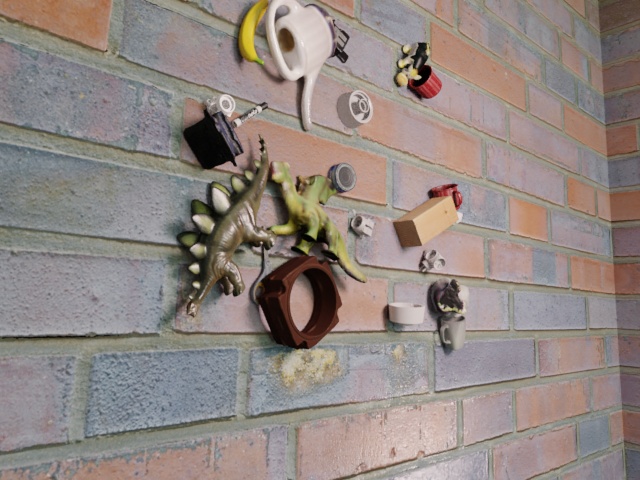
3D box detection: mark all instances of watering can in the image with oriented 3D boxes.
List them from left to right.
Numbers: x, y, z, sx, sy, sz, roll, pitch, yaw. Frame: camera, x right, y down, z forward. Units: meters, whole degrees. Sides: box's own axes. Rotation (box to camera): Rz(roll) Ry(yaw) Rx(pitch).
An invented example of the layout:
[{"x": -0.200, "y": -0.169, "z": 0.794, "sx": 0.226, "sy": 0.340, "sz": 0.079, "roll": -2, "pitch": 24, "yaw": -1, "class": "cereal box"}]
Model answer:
[{"x": -0.039, "y": -0.491, "z": 1.392, "sx": 0.228, "sy": 0.104, "sz": 0.341, "roll": -45, "pitch": 127, "yaw": -37, "class": "watering can"}]

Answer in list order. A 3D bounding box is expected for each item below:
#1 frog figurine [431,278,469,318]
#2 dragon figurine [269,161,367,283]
[{"x": 0.436, "y": 0.189, "z": 1.722, "sx": 0.138, "sy": 0.122, "sz": 0.159, "roll": 55, "pitch": 12, "yaw": 9, "class": "frog figurine"}, {"x": 0.004, "y": -0.069, "z": 1.371, "sx": 0.405, "sy": 0.121, "sz": 0.248, "roll": 35, "pitch": 55, "yaw": -34, "class": "dragon figurine"}]
